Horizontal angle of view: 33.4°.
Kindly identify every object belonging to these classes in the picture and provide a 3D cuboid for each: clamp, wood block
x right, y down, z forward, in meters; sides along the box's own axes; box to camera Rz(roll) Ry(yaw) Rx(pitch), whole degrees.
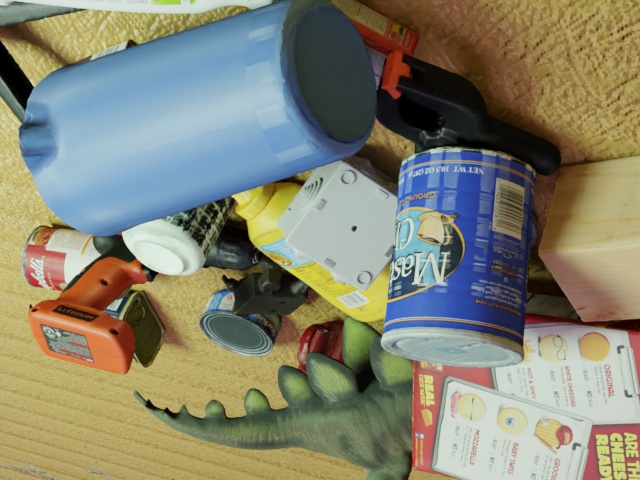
[{"bbox_3d":[-0.268,-0.176,0.853,0.210,0.036,0.165,34,130,2],"label":"clamp"},{"bbox_3d":[0.086,-0.082,0.784,0.120,0.039,0.171,-15,146,39],"label":"clamp"},{"bbox_3d":[0.275,-0.007,0.758,0.207,0.090,0.090,-7,138,38],"label":"wood block"}]

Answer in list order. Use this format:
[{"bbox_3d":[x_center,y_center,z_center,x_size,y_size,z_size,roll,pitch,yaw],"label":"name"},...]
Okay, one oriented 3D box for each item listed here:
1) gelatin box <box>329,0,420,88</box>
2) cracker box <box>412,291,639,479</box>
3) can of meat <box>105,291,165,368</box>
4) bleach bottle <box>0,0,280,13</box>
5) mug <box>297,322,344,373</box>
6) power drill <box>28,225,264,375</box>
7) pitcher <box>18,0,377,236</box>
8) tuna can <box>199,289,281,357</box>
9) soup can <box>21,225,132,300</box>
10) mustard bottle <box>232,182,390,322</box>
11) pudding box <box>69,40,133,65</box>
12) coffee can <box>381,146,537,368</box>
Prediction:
[{"bbox_3d":[0.019,-0.133,0.777,0.073,0.030,0.089,27,147,-11],"label":"gelatin box"},{"bbox_3d":[0.186,0.128,0.891,0.214,0.072,0.164,7,109,25],"label":"cracker box"},{"bbox_3d":[-0.240,0.097,1.240,0.084,0.057,0.102,10,145,22],"label":"can of meat"},{"bbox_3d":[-0.116,-0.195,0.735,0.251,0.068,0.102,12,148,11],"label":"bleach bottle"},{"bbox_3d":[0.012,0.133,1.122,0.093,0.081,0.117,-7,138,36],"label":"mug"},{"bbox_3d":[-0.165,0.040,0.994,0.185,0.187,0.057,9,130,23],"label":"power drill"},{"bbox_3d":[-0.078,-0.087,0.756,0.243,0.149,0.145,-11,129,37],"label":"pitcher"},{"bbox_3d":[-0.086,0.090,1.161,0.086,0.033,0.086,15,147,10],"label":"tuna can"},{"bbox_3d":[-0.253,0.024,1.130,0.102,0.068,0.068,8,145,18],"label":"soup can"},{"bbox_3d":[-0.006,0.001,0.961,0.191,0.058,0.096,36,150,-22],"label":"mustard bottle"},{"bbox_3d":[-0.175,-0.113,0.910,0.114,0.039,0.090,-9,136,41],"label":"pudding box"},{"bbox_3d":[0.103,0.015,0.784,0.103,0.140,0.103,7,164,2],"label":"coffee can"}]
